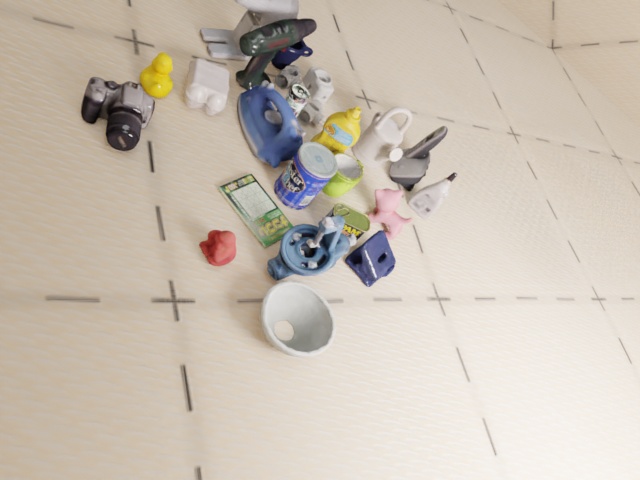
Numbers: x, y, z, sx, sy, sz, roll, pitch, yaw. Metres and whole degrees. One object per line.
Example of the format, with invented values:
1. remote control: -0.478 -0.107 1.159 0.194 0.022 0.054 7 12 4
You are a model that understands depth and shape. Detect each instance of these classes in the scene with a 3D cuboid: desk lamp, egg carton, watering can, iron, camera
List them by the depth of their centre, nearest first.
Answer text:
1. camera: -0.427 -0.268 1.215 0.143 0.100 0.136 13 52 -27
2. egg carton: -0.280 -0.382 1.422 0.107 0.069 0.150 16 51 -25
3. iron: -0.120 -0.310 1.429 0.119 0.141 0.258 -15 68 -40
4. desk lamp: -0.184 -0.592 1.538 0.204 0.213 0.118 -12 66 -39
5. watering can: 0.185 -0.289 1.588 0.101 0.193 0.172 -15 68 -40

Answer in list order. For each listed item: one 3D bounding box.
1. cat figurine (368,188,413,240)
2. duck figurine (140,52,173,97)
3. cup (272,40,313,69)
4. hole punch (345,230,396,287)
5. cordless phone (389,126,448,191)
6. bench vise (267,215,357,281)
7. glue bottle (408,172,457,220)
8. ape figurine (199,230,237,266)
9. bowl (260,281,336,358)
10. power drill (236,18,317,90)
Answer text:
1. cat figurine: 0.184 -0.080 1.489 0.128 0.117 0.067 45 45 1
2. duck figurine: -0.378 -0.397 1.353 0.078 0.086 0.104 14 52 -26
3. cup: -0.088 -0.537 1.649 0.118 0.094 0.091 13 52 -27
4. hole punch: 0.135 0.044 1.384 0.101 0.091 0.109 48 45 5
5. cordless phone: 0.285 -0.241 1.629 0.094 0.184 0.147 32 46 -11
6. bench vise: 0.003 -0.005 1.237 0.121 0.219 0.208 48 45 5
7. glue bottle: 0.321 -0.131 1.581 0.078 0.173 0.037 45 45 2
8. ape figurine: -0.201 0.010 1.176 0.076 0.092 0.078 24 48 -18
9. bowl: -0.056 0.171 1.171 0.168 0.074 0.167 18 50 -23
10. power drill: -0.130 -0.493 1.507 0.230 0.208 0.075 -28 77 -44
